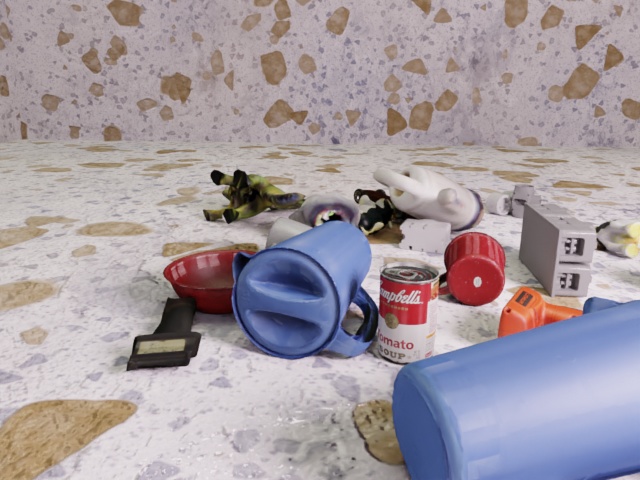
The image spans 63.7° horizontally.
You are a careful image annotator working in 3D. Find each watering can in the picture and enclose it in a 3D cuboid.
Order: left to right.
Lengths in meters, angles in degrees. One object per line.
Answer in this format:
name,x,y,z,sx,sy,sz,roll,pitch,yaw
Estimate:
watering can,0.238,-0.081,1.043,0.223,0.103,0.351,20,7,-22

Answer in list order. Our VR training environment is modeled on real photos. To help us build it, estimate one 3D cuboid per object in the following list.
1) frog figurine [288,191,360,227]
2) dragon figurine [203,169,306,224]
frog figurine,0.003,-0.052,1.033,0.138,0.120,0.162,-21,31,-7
dragon figurine,-0.113,-0.098,1.196,0.411,0.121,0.243,9,9,41
